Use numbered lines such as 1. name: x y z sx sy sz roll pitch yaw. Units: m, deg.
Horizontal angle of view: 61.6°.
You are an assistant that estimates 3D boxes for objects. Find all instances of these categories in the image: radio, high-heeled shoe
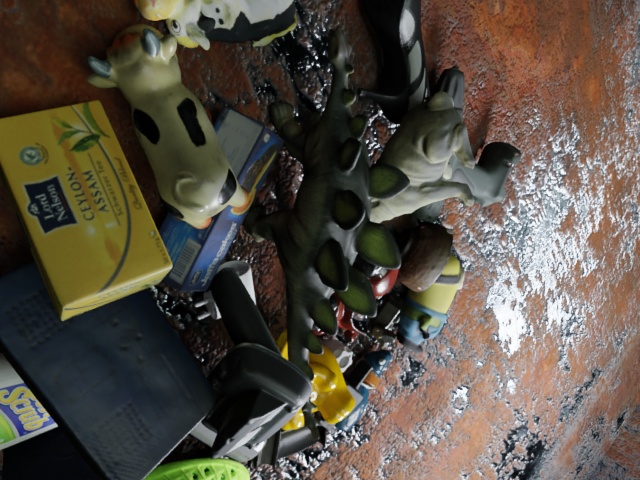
1. radio: -0.215 0.113 0.529 0.131 0.073 0.229 -38 105 -33
2. high-heeled shoe: 0.119 -0.272 0.691 0.145 0.086 0.248 -6 118 -42

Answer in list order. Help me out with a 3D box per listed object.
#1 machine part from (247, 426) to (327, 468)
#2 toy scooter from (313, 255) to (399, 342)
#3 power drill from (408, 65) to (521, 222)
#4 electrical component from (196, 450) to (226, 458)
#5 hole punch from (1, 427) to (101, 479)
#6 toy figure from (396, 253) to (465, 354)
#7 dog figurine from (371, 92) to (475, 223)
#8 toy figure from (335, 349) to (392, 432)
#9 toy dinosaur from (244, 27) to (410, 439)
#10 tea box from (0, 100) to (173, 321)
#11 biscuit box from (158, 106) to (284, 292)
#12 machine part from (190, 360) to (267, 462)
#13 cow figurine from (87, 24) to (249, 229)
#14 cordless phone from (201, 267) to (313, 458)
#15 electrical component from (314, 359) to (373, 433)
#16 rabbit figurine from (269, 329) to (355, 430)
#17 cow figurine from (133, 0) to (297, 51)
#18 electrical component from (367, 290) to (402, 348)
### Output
1. machine part: -0.049 0.313 0.855 0.139 0.039 0.084 -1 102 -36
2. toy scooter: 0.058 0.087 0.813 0.184 0.075 0.135 -44 138 -16
3. power drill: 0.229 -0.136 0.847 0.207 0.086 0.231 3 110 -45
4. electrical component: -0.161 0.339 0.786 0.094 0.021 0.063 -19 122 -33
5. hole punch: -0.273 0.245 0.578 0.116 0.142 0.092 -27 122 -14
6. toy figure: 0.185 0.103 0.923 0.089 0.082 0.180 20 99 -47
7. dog figurine: 0.091 -0.094 0.706 0.191 0.121 0.172 -16 118 -2
8. toy figure: 0.067 0.247 0.908 0.058 0.064 0.154 34 80 -6
9. toy dinosaur: -0.001 -0.002 0.636 0.105 0.199 0.470 -5 111 -35
10. tea box: -0.212 -0.028 0.475 0.098 0.068 0.169 -24 85 -32
11. biscuit box: -0.118 -0.041 0.600 0.202 0.059 0.062 -62 164 3
12. machine part: -0.140 0.229 0.712 0.079 0.079 0.243 -46 133 -13
13. cow figurine: -0.143 -0.110 0.506 0.085 0.127 0.195 -23 88 1
14. cordless phone: -0.101 0.137 0.617 0.089 0.184 0.146 -6 146 -41
15. electrical component: 0.031 0.236 0.856 0.119 0.075 0.047 -49 122 -5
16. rabbit figurine: -0.041 0.194 0.728 0.173 0.122 0.162 -13 97 -59
17. cow figurine: -0.098 -0.231 0.538 0.167 0.068 0.098 -32 134 -24
18. electrical component: 0.109 0.129 0.867 0.078 0.045 0.102 -54 178 12
